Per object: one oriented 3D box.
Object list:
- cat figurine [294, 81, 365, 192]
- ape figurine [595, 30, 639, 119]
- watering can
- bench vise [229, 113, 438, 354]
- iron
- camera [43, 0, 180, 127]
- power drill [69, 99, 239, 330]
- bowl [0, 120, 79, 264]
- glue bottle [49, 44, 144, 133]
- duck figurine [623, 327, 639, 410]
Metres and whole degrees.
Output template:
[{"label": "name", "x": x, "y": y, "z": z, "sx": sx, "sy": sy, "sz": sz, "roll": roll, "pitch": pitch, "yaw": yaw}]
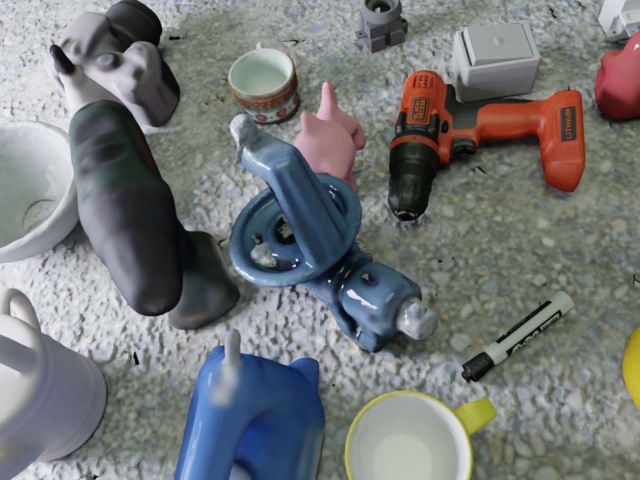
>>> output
[{"label": "cat figurine", "x": 0.006, "y": -0.098, "z": 0.572, "sx": 0.067, "sy": 0.118, "sz": 0.128, "roll": 2, "pitch": 63, "yaw": 9}, {"label": "ape figurine", "x": 0.324, "y": -0.175, "z": 0.585, "sx": 0.076, "sy": 0.092, "sz": 0.077, "roll": -34, "pitch": 63, "yaw": -10}, {"label": "watering can", "x": -0.255, "y": 0.118, "z": 0.450, "sx": 0.101, "sy": 0.194, "sz": 0.172, "roll": -30, "pitch": 63, "yaw": -8}, {"label": "bench vise", "x": 0.009, "y": -0.008, "z": 0.467, "sx": 0.207, "sy": 0.220, "sz": 0.121, "roll": 18, "pitch": 66, "yaw": 16}, {"label": "iron", "x": -0.072, "y": 0.195, "z": 0.416, "sx": 0.118, "sy": 0.142, "sz": 0.258, "roll": 5, "pitch": 63, "yaw": 10}, {"label": "camera", "x": -0.235, "y": -0.224, "z": 0.679, "sx": 0.143, "sy": 0.101, "sz": 0.137, "roll": 17, "pitch": 66, "yaw": 16}, {"label": "power drill", "x": -0.138, "y": -0.003, "z": 0.490, "sx": 0.075, "sy": 0.209, "sz": 0.229, "roll": -28, "pitch": 62, "yaw": -7}, {"label": "bowl", "x": -0.316, "y": -0.040, "z": 0.609, "sx": 0.167, "sy": 0.075, "sz": 0.167, "roll": -3, "pitch": 62, "yaw": 6}, {"label": "glue bottle", "x": -0.229, "y": -0.132, "z": 0.589, "sx": 0.037, "sy": 0.173, "sz": 0.078, "roll": -9, "pitch": 62, "yaw": 3}, {"label": "duck figurine", "x": 0.291, "y": 0.103, "z": 0.448, "sx": 0.077, "sy": 0.086, "sz": 0.104, "roll": -4, "pitch": 62, "yaw": 6}]
